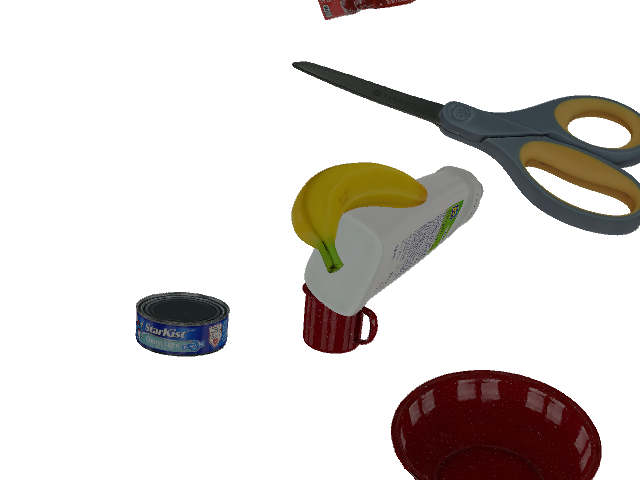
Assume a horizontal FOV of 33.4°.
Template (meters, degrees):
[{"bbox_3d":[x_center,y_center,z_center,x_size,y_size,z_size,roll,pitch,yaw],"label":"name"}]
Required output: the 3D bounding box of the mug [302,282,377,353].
[{"bbox_3d":[0.028,0.107,1.476,0.117,0.081,0.093,17,24,30],"label":"mug"}]

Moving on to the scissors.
[{"bbox_3d":[0.091,-0.071,0.576,0.202,0.016,0.096,34,57,20],"label":"scissors"}]

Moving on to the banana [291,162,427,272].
[{"bbox_3d":[0.026,-0.030,0.847,0.037,0.069,0.197,-34,1,33],"label":"banana"}]

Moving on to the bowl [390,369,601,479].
[{"bbox_3d":[0.135,0.172,0.840,0.162,0.055,0.162,0,32,0],"label":"bowl"}]

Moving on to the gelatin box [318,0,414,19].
[{"bbox_3d":[0.026,-0.189,0.701,0.030,0.073,0.089,-35,24,-33],"label":"gelatin box"}]

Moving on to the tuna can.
[{"bbox_3d":[-0.127,0.077,0.983,0.086,0.034,0.086,5,15,-1],"label":"tuna can"}]

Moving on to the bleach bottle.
[{"bbox_3d":[0.090,-0.013,1.060,0.068,0.103,0.250,38,35,19],"label":"bleach bottle"}]
